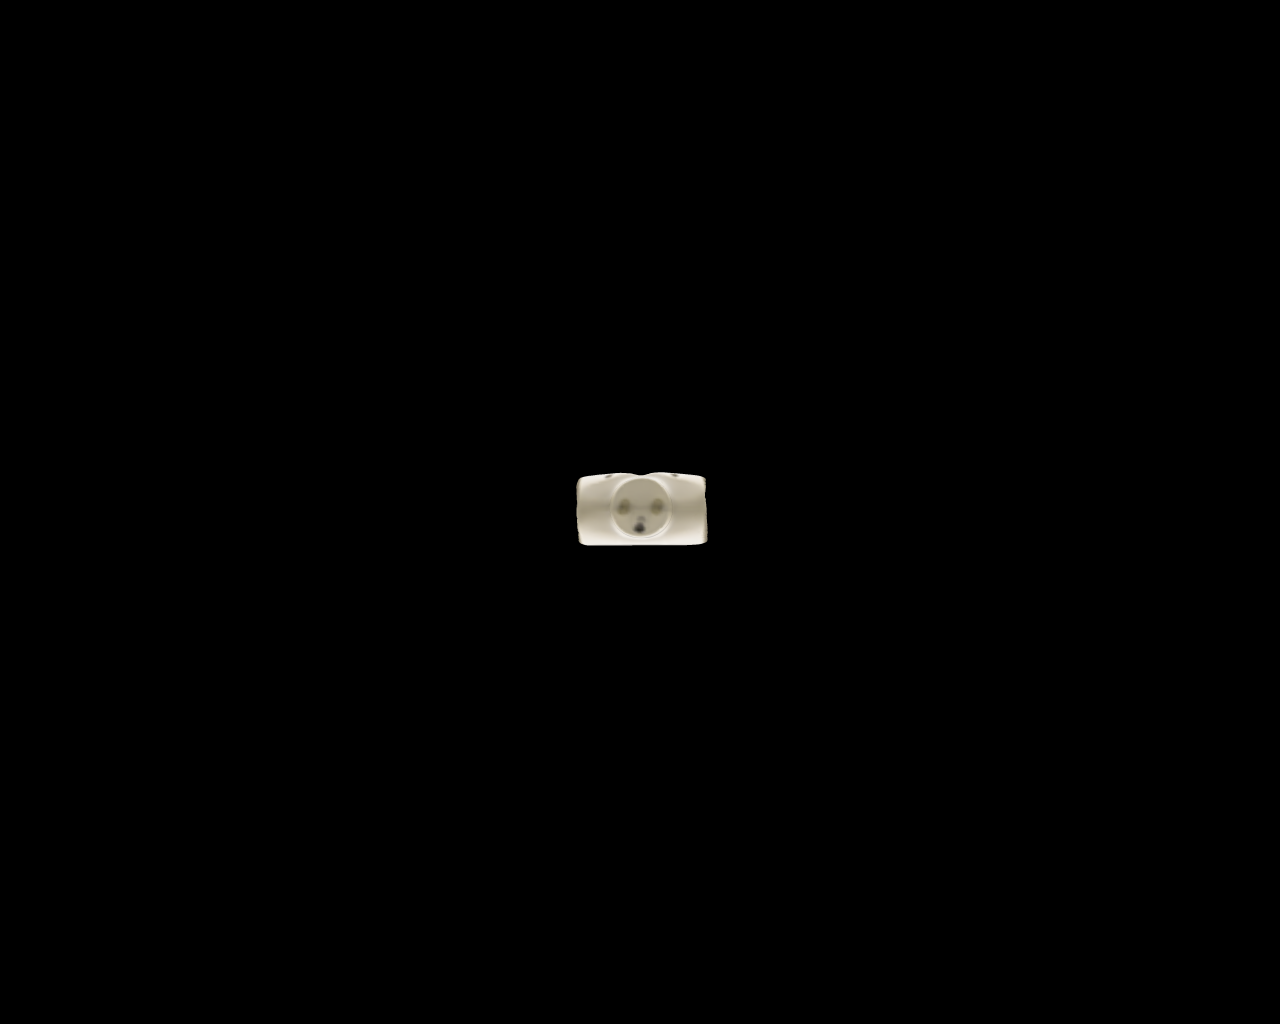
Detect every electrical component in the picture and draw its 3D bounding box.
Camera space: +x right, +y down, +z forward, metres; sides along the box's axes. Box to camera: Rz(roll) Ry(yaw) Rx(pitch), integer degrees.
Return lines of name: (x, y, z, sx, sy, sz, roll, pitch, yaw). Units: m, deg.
electrical component: (0.001, -0.003, 0.650, 0.077, 0.043, 0.079, 0, -3, 2)
